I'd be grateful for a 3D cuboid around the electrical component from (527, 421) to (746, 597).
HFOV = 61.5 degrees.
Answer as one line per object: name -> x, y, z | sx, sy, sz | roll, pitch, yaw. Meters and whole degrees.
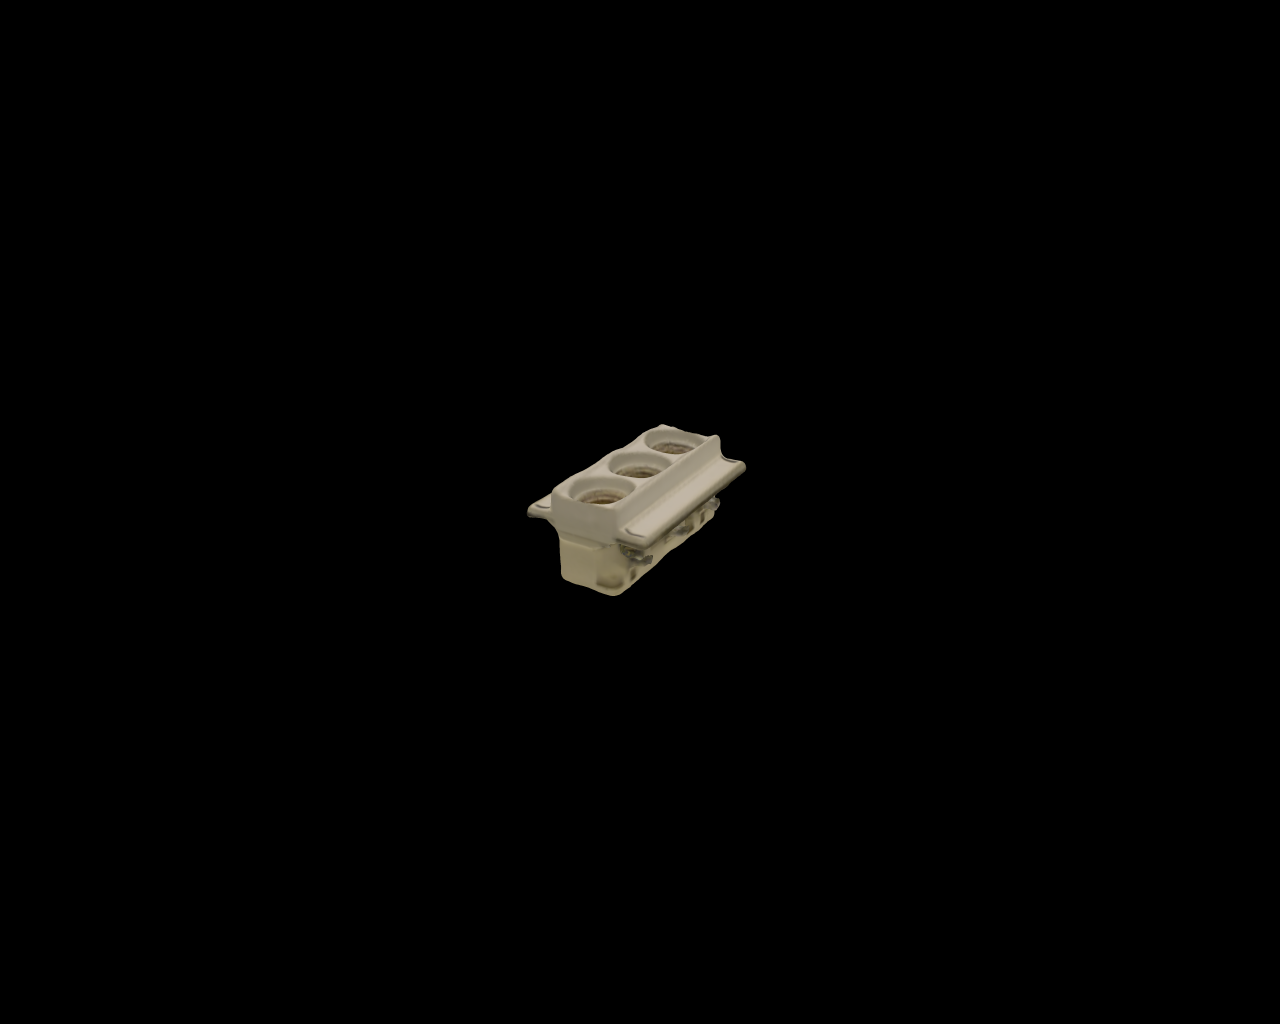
electrical component -> 0.001, -0.003, 0.650 | 0.079, 0.063, 0.121 | 16, 31, 28
